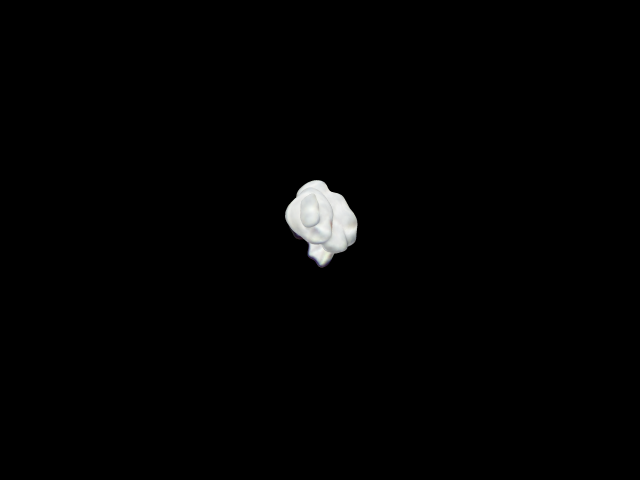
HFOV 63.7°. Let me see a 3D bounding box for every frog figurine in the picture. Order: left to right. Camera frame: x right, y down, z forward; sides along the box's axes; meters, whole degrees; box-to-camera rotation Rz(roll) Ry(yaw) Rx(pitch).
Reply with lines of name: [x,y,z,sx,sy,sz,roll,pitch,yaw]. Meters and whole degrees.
frog figurine: [0.003,-0.043,0.850,0.123,0.140,0.156,-11,-28,-6]
